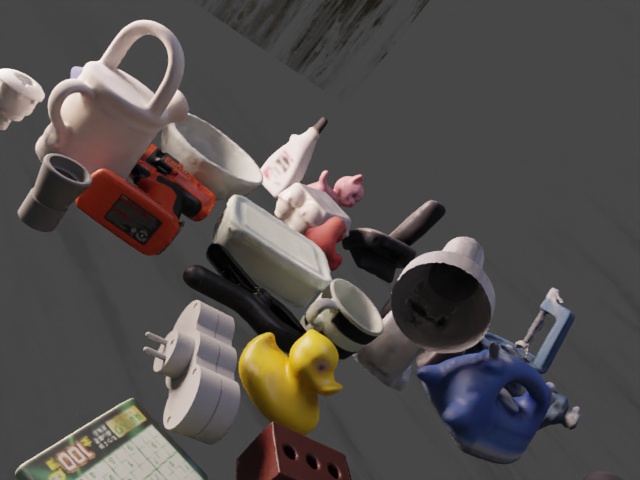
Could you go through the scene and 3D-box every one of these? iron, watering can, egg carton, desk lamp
[{"bbox_3d":[0.262,0.227,0.810,0.259,0.141,0.118,29,20,-35],"label":"iron"},{"bbox_3d":[-0.218,-0.154,0.641,0.101,0.194,0.173,39,17,-6],"label":"watering can"},{"bbox_3d":[-0.011,-0.044,1.029,0.107,0.069,0.151,48,18,25],"label":"egg carton"},{"bbox_3d":[0.134,0.091,0.752,0.118,0.213,0.203,41,17,3],"label":"desk lamp"}]

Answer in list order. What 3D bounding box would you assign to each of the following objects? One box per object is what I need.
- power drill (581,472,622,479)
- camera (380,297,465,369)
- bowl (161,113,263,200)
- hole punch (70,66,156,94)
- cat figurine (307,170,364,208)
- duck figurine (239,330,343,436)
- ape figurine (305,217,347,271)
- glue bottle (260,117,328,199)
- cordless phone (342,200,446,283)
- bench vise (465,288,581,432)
[{"bbox_3d":[0.094,0.234,0.312,0.075,0.208,0.230,45,17,16],"label":"power drill"},{"bbox_3d":[0.172,0.132,0.925,0.137,0.100,0.143,40,17,-2],"label":"camera"},{"bbox_3d":[-0.170,-0.110,0.843,0.168,0.074,0.167,37,17,-13],"label":"bowl"},{"bbox_3d":[-0.286,-0.198,0.784,0.109,0.091,0.101,21,26,-49],"label":"hole punch"},{"bbox_3d":[0.037,-0.102,1.194,0.128,0.117,0.067,27,21,-38],"label":"cat figurine"},{"bbox_3d":[-0.022,0.123,0.553,0.104,0.086,0.078,48,18,23],"label":"duck figurine"},{"bbox_3d":[0.008,0.003,0.911,0.076,0.092,0.077,19,27,-51],"label":"ape figurine"},{"bbox_3d":[-0.043,-0.161,1.074,0.078,0.173,0.037,48,18,24],"label":"glue bottle"},{"bbox_3d":[0.145,-0.020,1.106,0.148,0.185,0.094,23,24,-45],"label":"cordless phone"},{"bbox_3d":[0.358,0.200,0.949,0.207,0.219,0.122,42,17,5],"label":"bench vise"}]
